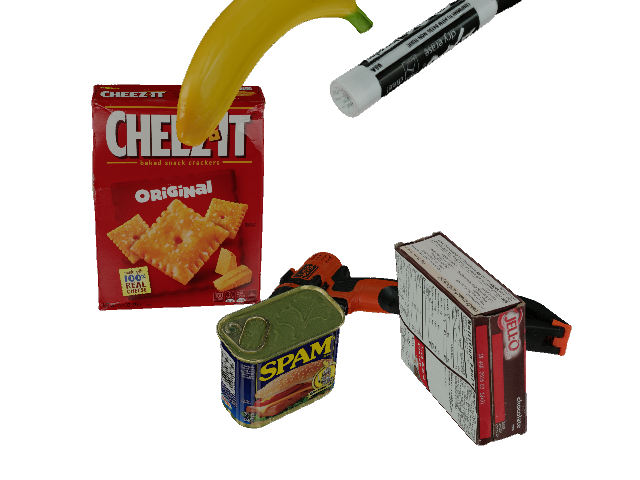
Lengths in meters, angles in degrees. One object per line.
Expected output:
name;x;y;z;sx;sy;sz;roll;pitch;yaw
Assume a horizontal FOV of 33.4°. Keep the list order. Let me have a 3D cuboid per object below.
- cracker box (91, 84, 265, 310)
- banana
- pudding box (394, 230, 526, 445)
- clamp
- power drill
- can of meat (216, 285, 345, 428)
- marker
cracker box;-0.138;-0.041;1.046;0.164;0.214;0.072;-1;21;-9
banana;-0.031;-0.134;0.693;0.037;0.069;0.197;-9;24;49
pudding box;0.085;0.057;0.655;0.039;0.090;0.114;-14;26;-18
clamp;0.150;0.059;0.988;0.172;0.039;0.120;19;30;17
power drill;0.036;0.073;1.155;0.188;0.057;0.184;9;29;21
can of meat;-0.033;0.096;0.870;0.101;0.084;0.057;-21;46;-27
marker;0.055;-0.095;0.494;0.121;0.020;0.020;-37;16;-22
